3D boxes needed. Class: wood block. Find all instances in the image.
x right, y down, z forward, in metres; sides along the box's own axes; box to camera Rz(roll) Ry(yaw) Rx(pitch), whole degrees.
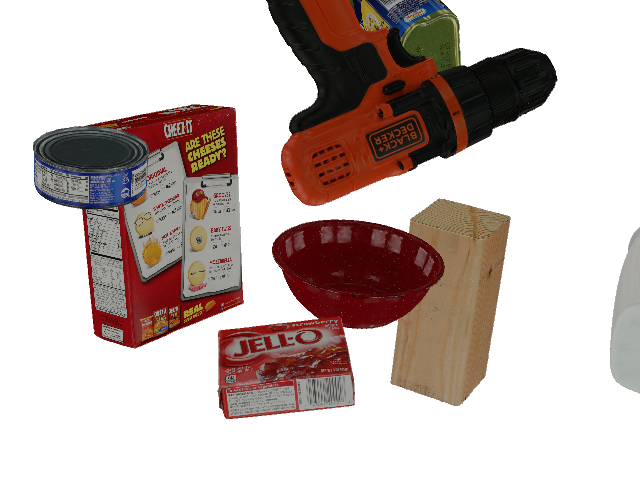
[{"bbox_3d":[0.147,0.070,1.217,0.090,0.206,0.090,16,25,24],"label":"wood block"}]

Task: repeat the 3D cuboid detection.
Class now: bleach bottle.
[{"bbox_3d":[0.264,0.034,0.754,0.103,0.068,0.250,9,21,18],"label":"bleach bottle"}]

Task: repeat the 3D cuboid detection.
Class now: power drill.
[{"bbox_3d":[0.038,-0.134,0.652,0.184,0.187,0.057,-24,8,-10],"label":"power drill"}]

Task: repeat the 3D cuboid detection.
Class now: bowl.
[{"bbox_3d":[0.033,0.037,1.000,0.162,0.055,0.162,5,24,-2],"label":"bowl"}]

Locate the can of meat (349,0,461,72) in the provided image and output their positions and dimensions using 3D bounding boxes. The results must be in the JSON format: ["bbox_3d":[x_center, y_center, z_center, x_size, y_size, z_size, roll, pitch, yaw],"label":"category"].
[{"bbox_3d":[0.068,-0.163,0.854,0.057,0.084,0.102,-28,-36,-10],"label":"can of meat"}]

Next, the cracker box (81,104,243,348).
[{"bbox_3d":[-0.158,-0.019,1.073,0.072,0.214,0.163,10,19,36],"label":"cracker box"}]

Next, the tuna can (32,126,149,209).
[{"bbox_3d":[-0.173,-0.055,0.807,0.086,0.034,0.086,5,26,-3],"label":"tuna can"}]

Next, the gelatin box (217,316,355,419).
[{"bbox_3d":[-0.025,0.085,0.723,0.089,0.030,0.073,-6,26,-2],"label":"gelatin box"}]
